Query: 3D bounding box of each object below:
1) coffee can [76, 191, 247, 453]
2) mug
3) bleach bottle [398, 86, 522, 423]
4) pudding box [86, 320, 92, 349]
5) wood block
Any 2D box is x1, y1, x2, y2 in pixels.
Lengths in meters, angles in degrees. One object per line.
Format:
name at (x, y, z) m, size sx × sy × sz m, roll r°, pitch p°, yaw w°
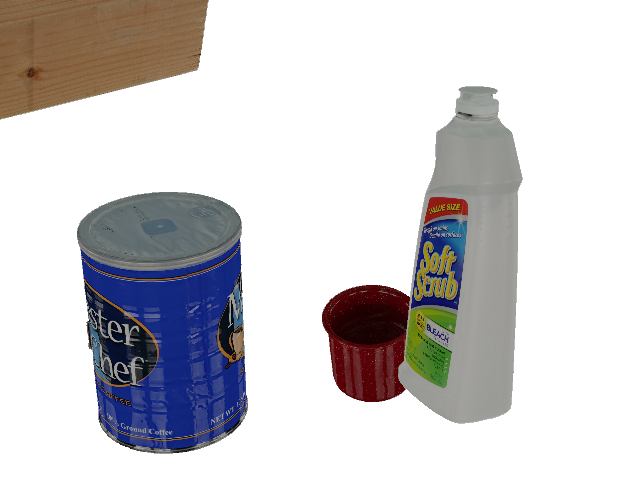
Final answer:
coffee can at (-0.101, 0.052, 0.699) m, size 0.103 × 0.140 × 0.103 m, roll 0°, pitch 26°, yaw 0°
mug at (0.060, 0.099, 1.054) m, size 0.117 × 0.081 × 0.093 m, roll -27°, pitch 42°, yaw -26°
bleach bottle at (0.109, 0.007, 0.817) m, size 0.068 × 0.251 × 0.103 m, roll -8°, pitch 21°, yaw -24°
pudding box at (-0.200, 0.101, 1.238) m, size 0.114 × 0.039 × 0.090 m, roll 3°, pitch 15°, yaw 17°
wood block at (-0.200, -0.170, 0.838) m, size 0.205 × 0.091 × 0.090 m, roll -21°, pitch 52°, yaw -34°
